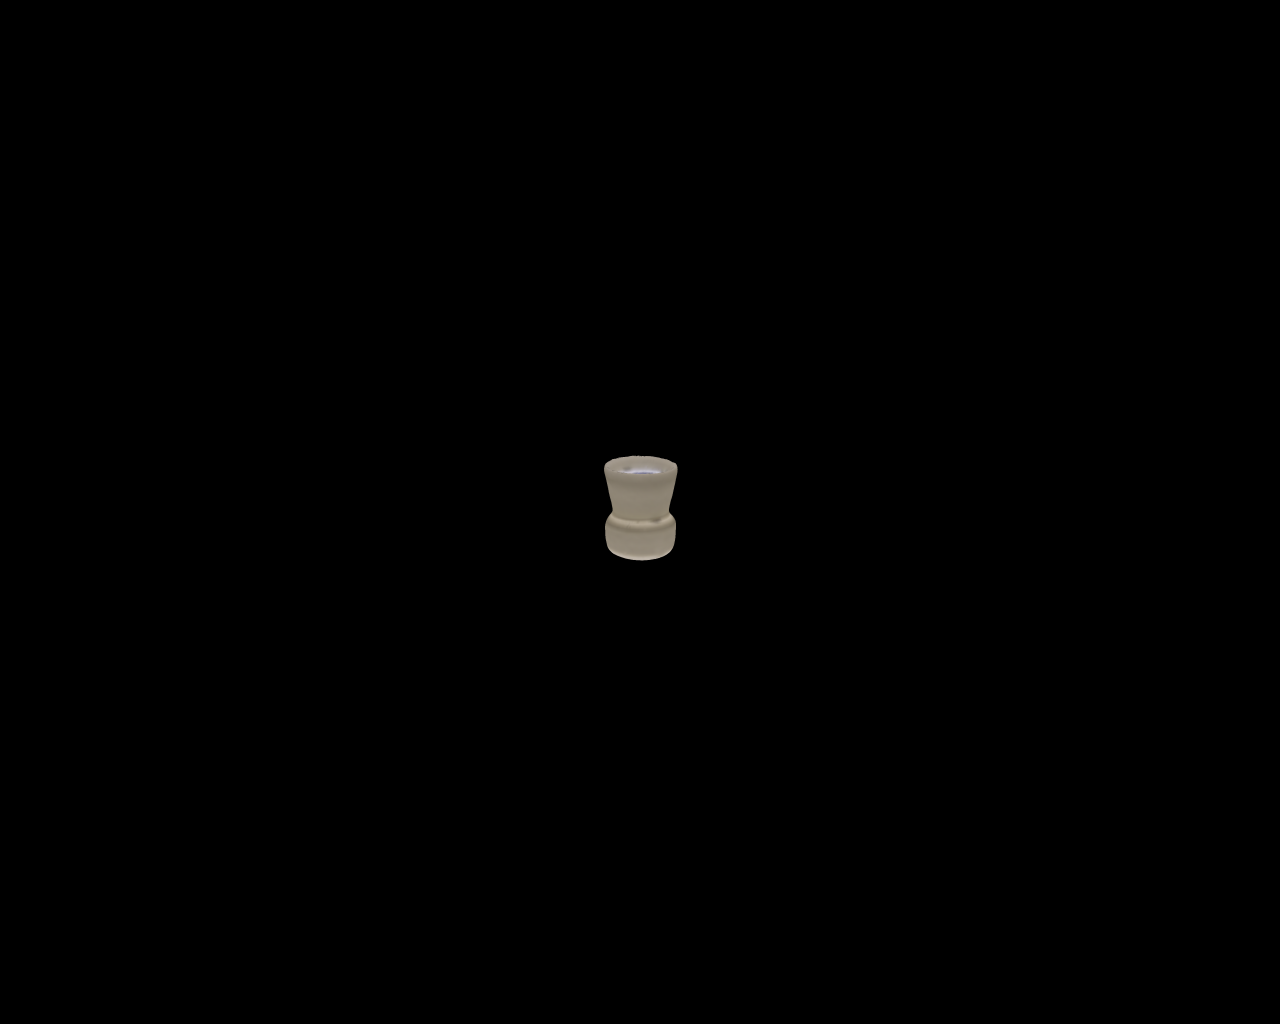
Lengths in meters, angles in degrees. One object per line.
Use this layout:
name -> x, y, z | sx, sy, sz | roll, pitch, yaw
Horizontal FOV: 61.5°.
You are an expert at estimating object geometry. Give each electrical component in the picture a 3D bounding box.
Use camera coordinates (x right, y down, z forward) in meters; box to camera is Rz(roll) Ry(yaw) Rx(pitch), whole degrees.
electrical component -> 0.001, -0.003, 0.650 | 0.045, 0.055, 0.045 | 0, 18, 0
